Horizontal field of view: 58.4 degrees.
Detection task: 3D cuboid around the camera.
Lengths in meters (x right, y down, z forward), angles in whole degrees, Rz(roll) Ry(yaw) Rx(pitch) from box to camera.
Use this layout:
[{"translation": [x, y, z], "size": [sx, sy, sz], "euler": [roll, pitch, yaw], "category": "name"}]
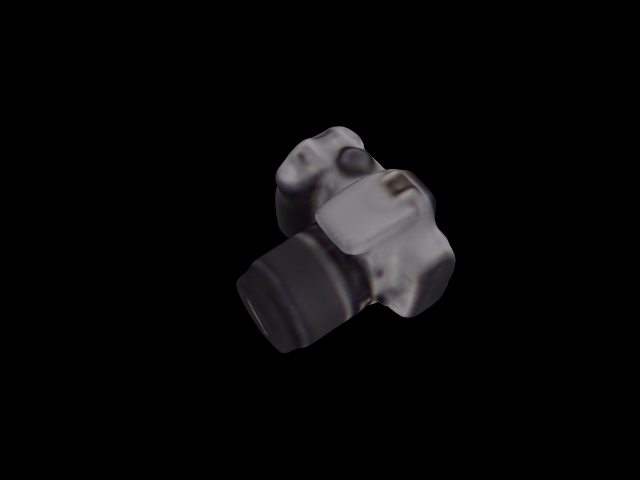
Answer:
[{"translation": [0.004, 0.001, 0.400], "size": [0.137, 0.101, 0.143], "euler": [-32, 64, -18], "category": "camera"}]
